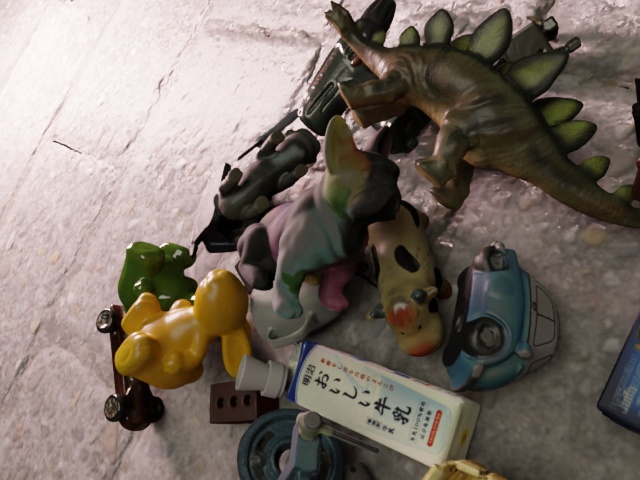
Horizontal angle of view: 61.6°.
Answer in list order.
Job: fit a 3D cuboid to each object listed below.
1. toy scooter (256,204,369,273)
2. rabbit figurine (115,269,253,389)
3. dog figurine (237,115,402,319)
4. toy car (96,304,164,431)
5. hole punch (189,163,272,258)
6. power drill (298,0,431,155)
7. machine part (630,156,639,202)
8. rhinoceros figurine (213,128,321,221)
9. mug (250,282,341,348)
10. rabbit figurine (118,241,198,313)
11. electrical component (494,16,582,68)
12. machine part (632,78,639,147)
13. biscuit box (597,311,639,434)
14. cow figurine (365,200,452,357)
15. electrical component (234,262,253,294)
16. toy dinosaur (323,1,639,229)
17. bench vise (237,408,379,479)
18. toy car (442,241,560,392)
[{"bbox_3d":[-0.001,-0.002,0.727,0.184,0.075,0.135,-28,81,30],"label":"toy scooter"},{"bbox_3d":[-0.154,0.117,0.696,0.173,0.162,0.122,-45,21,11],"label":"rabbit figurine"},{"bbox_3d":[0.001,-0.034,0.598,0.192,0.108,0.219,39,117,46],"label":"dog figurine"},{"bbox_3d":[-0.287,0.187,0.819,0.053,0.089,0.202,-30,58,21],"label":"toy car"},{"bbox_3d":[-0.137,-0.040,0.823,0.116,0.092,0.142,-30,49,51],"label":"hole punch"},{"bbox_3d":[0.084,-0.228,0.760,0.232,0.086,0.207,-50,60,4],"label":"power drill"},{"bbox_3d":[0.400,-0.061,0.459,0.202,0.087,0.201,31,63,31],"label":"machine part"},{"bbox_3d":[-0.065,-0.094,0.759,0.073,0.112,0.190,45,61,-2],"label":"rhinoceros figurine"},{"bbox_3d":[-0.028,0.089,0.695,0.107,0.080,0.110,-21,22,16],"label":"mug"},{"bbox_3d":[-0.217,0.097,0.799,0.170,0.121,0.159,27,91,20],"label":"rabbit figurine"},{"bbox_3d":[0.262,-0.238,0.679,0.102,0.045,0.078,-39,85,16],"label":"electrical component"},{"bbox_3d":[0.366,-0.164,0.572,0.039,0.084,0.139,15,70,50],"label":"machine part"},{"bbox_3d":[0.330,0.085,0.502,0.059,0.062,0.202,25,86,34],"label":"biscuit box"},{"bbox_3d":[0.098,0.038,0.620,0.085,0.127,0.195,-25,59,24],"label":"cow figurine"},{"bbox_3d":[-0.099,0.046,0.799,0.094,0.021,0.063,-44,56,10],"label":"electrical component"},{"bbox_3d":[0.185,-0.136,0.603,0.471,0.105,0.198,45,97,13],"label":"toy dinosaur"},{"bbox_3d":[-0.032,0.267,0.570,0.129,0.240,0.224,14,44,-3],"label":"bench vise"},{"bbox_3d":[0.195,0.089,0.566,0.103,0.109,0.161,17,64,4],"label":"toy car"}]
